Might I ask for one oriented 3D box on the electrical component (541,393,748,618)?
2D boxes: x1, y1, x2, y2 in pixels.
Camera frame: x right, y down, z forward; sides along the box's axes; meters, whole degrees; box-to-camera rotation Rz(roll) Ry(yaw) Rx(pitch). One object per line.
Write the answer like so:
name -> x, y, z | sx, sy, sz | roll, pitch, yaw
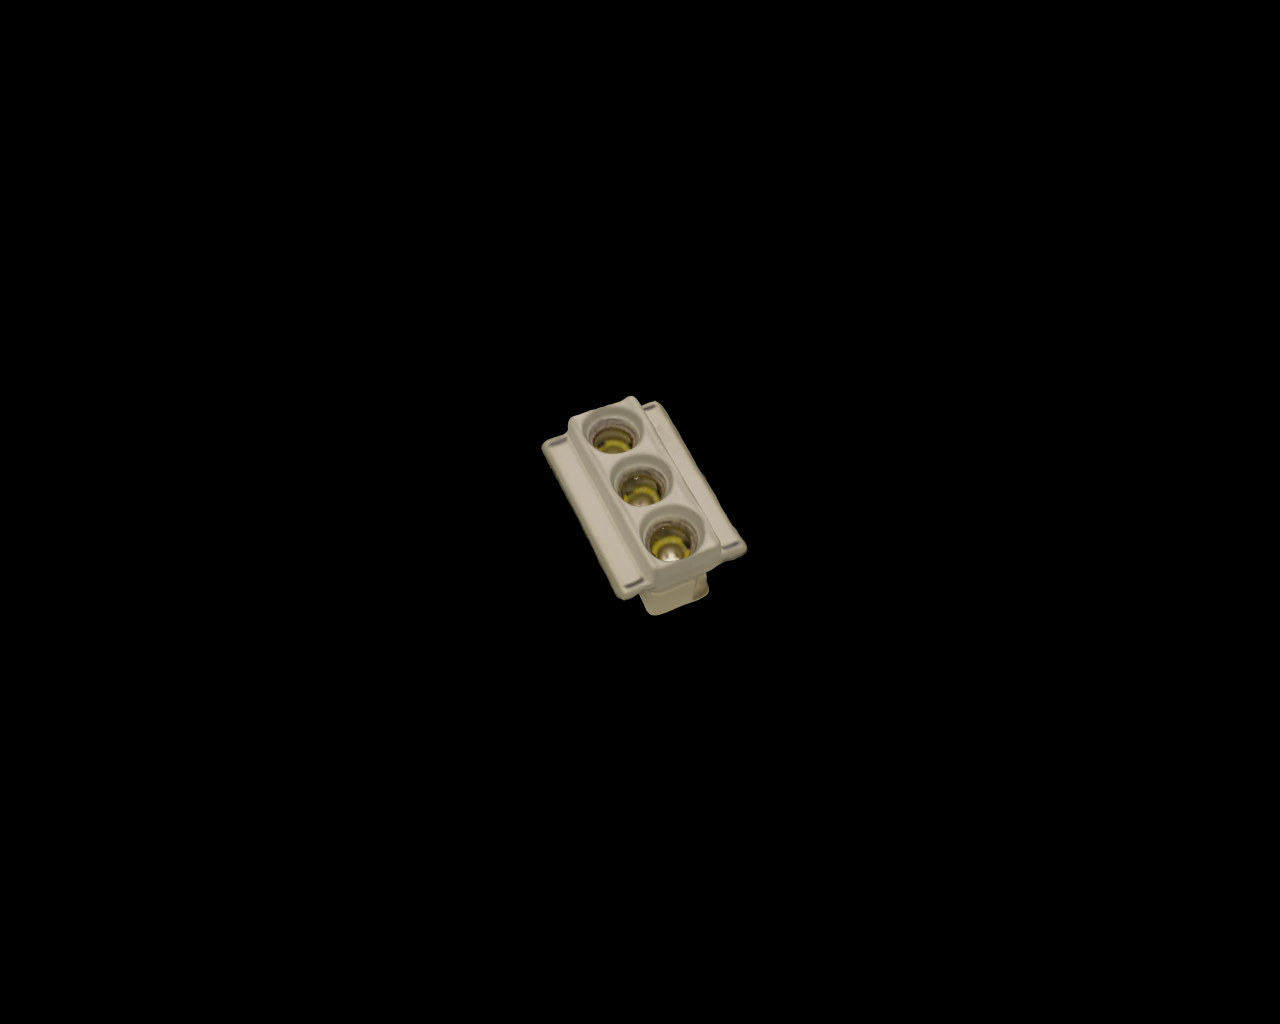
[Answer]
electrical component -> 0.001, -0.003, 0.650 | 0.079, 0.121, 0.063 | -21, -32, -14
